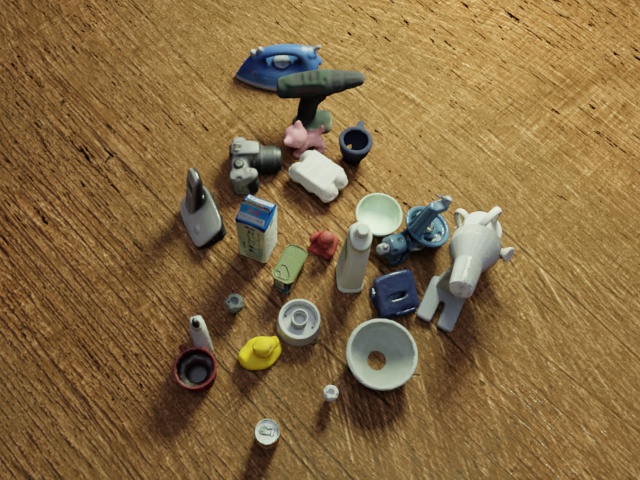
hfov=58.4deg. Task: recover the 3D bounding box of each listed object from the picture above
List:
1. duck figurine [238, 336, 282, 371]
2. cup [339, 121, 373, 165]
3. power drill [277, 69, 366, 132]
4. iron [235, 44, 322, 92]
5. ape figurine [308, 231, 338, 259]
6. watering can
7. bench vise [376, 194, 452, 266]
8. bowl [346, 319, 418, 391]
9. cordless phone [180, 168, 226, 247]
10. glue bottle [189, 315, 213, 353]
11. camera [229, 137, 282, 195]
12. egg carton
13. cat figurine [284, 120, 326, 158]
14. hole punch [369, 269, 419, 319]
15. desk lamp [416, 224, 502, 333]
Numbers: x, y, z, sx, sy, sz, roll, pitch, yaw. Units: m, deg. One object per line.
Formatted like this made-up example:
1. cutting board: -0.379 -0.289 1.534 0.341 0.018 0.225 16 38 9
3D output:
1. duck figurine: -0.137 0.252 1.312 0.105 0.086 0.077 -22 69 -15
2. cup: 0.095 -0.259 1.568 0.091 0.095 0.118 14 65 2
3. power drill: -0.003 -0.384 1.554 0.229 0.208 0.075 -1 65 -6
4. iron: -0.117 -0.509 1.638 0.258 0.141 0.118 -1 65 -6
5. ape figurine: 0.013 0.005 1.438 0.076 0.092 0.077 -21 69 -14
6. watering can: 0.408 -0.016 1.430 0.172 0.194 0.101 27 66 7
7. bench vise: 0.244 -0.018 1.401 0.121 0.220 0.208 42 68 14
8. bowl: 0.139 0.273 1.336 0.167 0.075 0.167 2 65 -4
9. cordless phone: -0.292 -0.080 1.397 0.094 0.185 0.147 -25 70 -15
10. glue bottle: -0.269 0.203 1.274 0.037 0.173 0.078 -16 67 -12
11. camera: -0.169 -0.206 1.514 0.137 0.101 0.143 -2 65 -6
12. egg carton: -0.004 -0.171 1.531 0.150 0.069 0.107 35 67 11
13. cat figurine: -0.045 -0.281 1.552 0.128 0.118 0.067 -17 68 -13
14. hole punch: 0.185 0.134 1.395 0.109 0.091 0.101 -15 67 -12
15. desk lamp: 0.334 0.090 1.363 0.118 0.213 0.203 25 65 7
